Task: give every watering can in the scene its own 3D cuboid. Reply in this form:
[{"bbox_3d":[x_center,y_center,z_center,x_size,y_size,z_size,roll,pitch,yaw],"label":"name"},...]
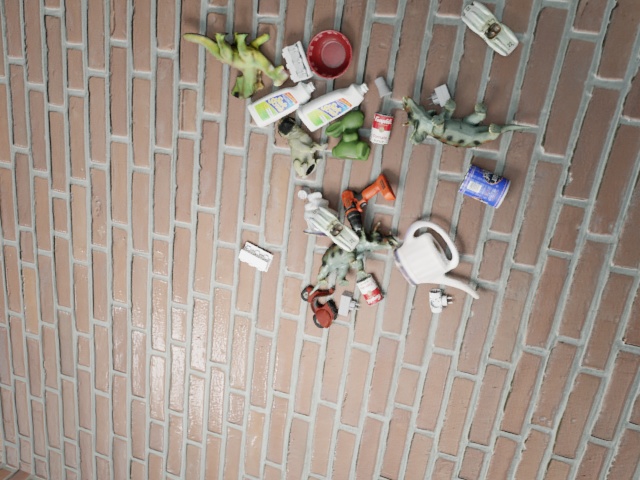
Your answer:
[{"bbox_3d":[0.400,0.098,1.835,0.222,0.105,0.347,-30,94,24],"label":"watering can"}]

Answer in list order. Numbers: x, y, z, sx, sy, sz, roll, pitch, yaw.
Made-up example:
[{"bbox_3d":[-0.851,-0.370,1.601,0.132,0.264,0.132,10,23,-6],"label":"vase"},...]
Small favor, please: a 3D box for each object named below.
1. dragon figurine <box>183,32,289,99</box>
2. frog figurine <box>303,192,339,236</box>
[{"bbox_3d":[-0.299,-0.629,1.865,0.411,0.124,0.238,7,116,19],"label":"dragon figurine"},{"bbox_3d":[0.006,-0.096,1.906,0.137,0.123,0.158,2,99,-17],"label":"frog figurine"}]
